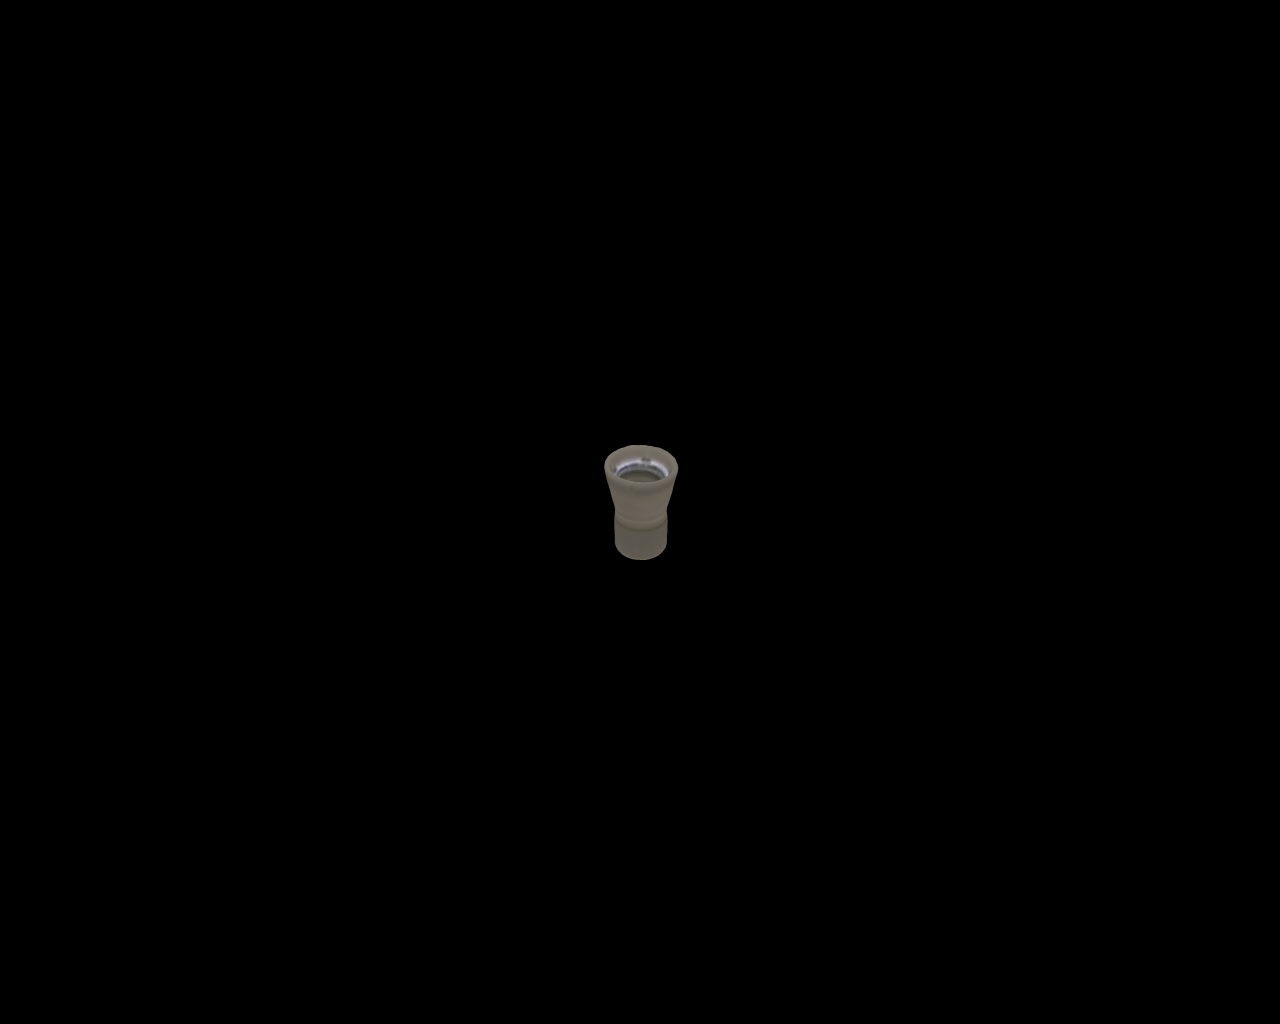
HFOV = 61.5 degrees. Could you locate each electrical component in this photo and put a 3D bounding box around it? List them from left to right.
[{"bbox_3d":[0.001,-0.003,0.650,0.044,0.065,0.044,0,36,0],"label":"electrical component"}]
